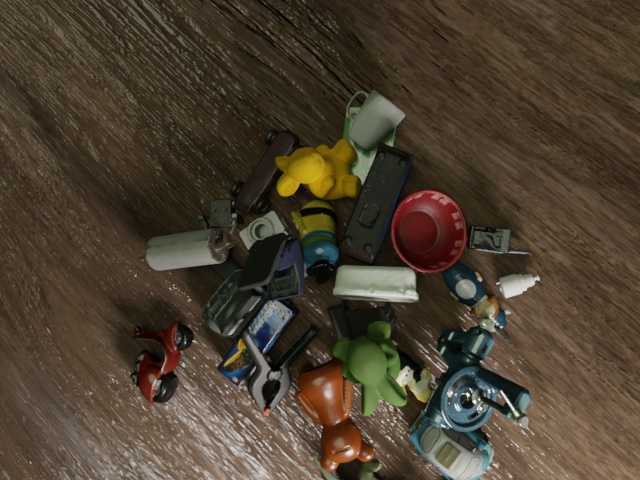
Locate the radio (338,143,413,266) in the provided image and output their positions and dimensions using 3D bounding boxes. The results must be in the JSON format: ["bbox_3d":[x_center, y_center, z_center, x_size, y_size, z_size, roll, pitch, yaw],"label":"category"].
[{"bbox_3d":[0.110,-0.067,1.046,0.073,0.131,0.229,20,91,9],"label":"radio"}]

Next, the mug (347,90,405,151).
[{"bbox_3d":[0.099,-0.242,1.085,0.109,0.081,0.107,37,101,5],"label":"mug"}]

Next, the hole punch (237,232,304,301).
[{"bbox_3d":[-0.085,0.055,1.042,0.142,0.092,0.116,-20,47,50],"label":"hole punch"}]

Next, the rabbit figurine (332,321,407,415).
[{"bbox_3d":[0.084,0.228,0.962,0.121,0.170,0.159,-19,71,7],"label":"rabbit figurine"}]

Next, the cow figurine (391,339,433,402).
[{"bbox_3d":[0.161,0.257,1.065,0.167,0.068,0.098,19,85,12],"label":"cow figurine"}]

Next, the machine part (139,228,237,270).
[{"bbox_3d":[-0.285,0.020,1.155,0.243,0.079,0.079,-9,85,23],"label":"machine part"}]

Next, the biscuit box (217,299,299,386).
[{"bbox_3d":[-0.129,0.208,1.133,0.063,0.059,0.202,37,95,12],"label":"biscuit box"}]

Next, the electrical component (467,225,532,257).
[{"bbox_3d":[0.345,0.002,1.034,0.119,0.075,0.047,6,89,16],"label":"electrical component"}]

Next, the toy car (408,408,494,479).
[{"bbox_3d":[0.249,0.394,1.018,0.162,0.103,0.109,36,94,10],"label":"toy car"}]

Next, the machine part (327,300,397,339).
[{"bbox_3d":[0.085,0.160,1.088,0.139,0.039,0.084,-9,98,23],"label":"machine part"}]

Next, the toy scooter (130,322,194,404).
[{"bbox_3d":[-0.363,0.256,1.175,0.135,0.075,0.183,19,88,12],"label":"toy scooter"}]

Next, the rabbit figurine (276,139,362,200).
[{"bbox_3d":[-0.013,-0.144,1.064,0.163,0.173,0.121,-2,88,23],"label":"rabbit figurine"}]

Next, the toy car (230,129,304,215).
[{"bbox_3d":[-0.113,-0.145,1.154,0.089,0.053,0.202,32,89,17],"label":"toy car"}]

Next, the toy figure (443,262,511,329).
[{"bbox_3d":[0.304,0.114,1.047,0.154,0.058,0.064,50,138,9],"label":"toy figure"}]

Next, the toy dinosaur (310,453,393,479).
[{"bbox_3d":[0.160,0.548,1.026,0.405,0.131,0.192,11,89,19],"label":"toy dinosaur"}]

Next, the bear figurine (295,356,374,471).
[{"bbox_3d":[0.032,0.336,1.060,0.120,0.132,0.195,-24,88,10],"label":"bear figurine"}]

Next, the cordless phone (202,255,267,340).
[{"bbox_3d":[-0.211,0.108,1.158,0.184,0.088,0.146,42,97,23],"label":"cordless phone"}]

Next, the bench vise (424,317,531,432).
[{"bbox_3d":[0.287,0.250,0.945,0.128,0.241,0.223,44,80,-19],"label":"bench vise"}]

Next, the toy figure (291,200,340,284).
[{"bbox_3d":[-0.001,-0.001,1.081,0.089,0.082,0.180,-13,47,0],"label":"toy figure"}]

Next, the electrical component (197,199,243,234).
[{"bbox_3d":[-0.214,-0.052,1.174,0.102,0.045,0.078,4,89,12],"label":"electrical component"}]
